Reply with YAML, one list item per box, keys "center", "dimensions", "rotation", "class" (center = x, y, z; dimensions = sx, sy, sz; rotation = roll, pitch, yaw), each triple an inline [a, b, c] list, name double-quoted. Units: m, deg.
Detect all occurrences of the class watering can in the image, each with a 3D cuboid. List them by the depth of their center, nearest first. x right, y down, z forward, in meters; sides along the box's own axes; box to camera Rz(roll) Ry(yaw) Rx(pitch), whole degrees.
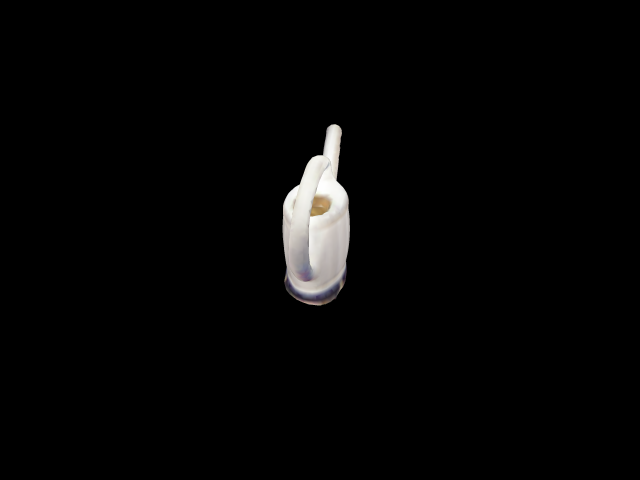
- center: [0.003, -0.043, 0.850]
  dimensions: [0.104, 0.219, 0.355]
  rotation: [6, 33, 9]
  class: "watering can"
